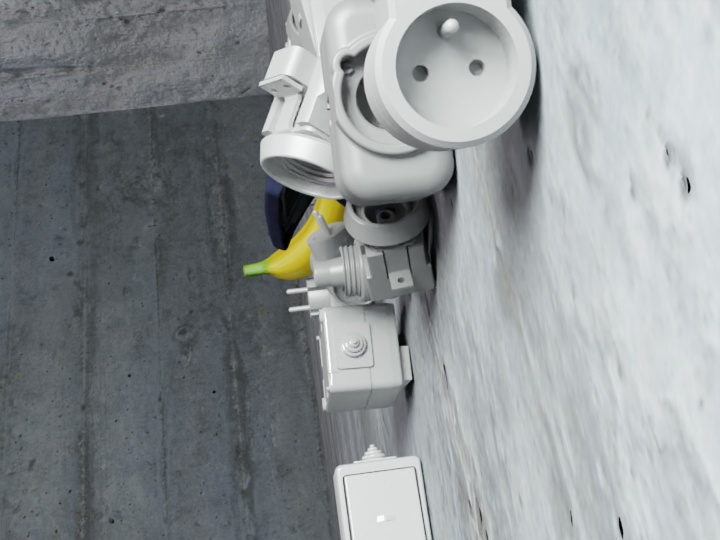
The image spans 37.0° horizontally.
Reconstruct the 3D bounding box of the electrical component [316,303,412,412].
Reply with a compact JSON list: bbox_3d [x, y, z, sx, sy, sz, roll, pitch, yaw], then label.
[{"bbox_3d":[0.002,0.062,0.777,0.096,0.061,0.061,102,163,-71],"label":"electrical component"}]

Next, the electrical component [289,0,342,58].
[{"bbox_3d":[-0.006,-0.137,0.609,0.061,0.061,0.096,102,161,-75],"label":"electrical component"}]

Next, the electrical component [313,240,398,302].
[{"bbox_3d":[0.000,0.000,0.718,0.043,0.062,0.043,173,90,-86],"label":"electrical component"}]

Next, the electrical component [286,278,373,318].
[{"bbox_3d":[-0.029,0.024,1.000,0.047,0.077,0.065,93,169,-62],"label":"electrical component"}]

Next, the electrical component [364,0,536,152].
[{"bbox_3d":[0.023,-0.110,0.369,0.074,0.052,0.138,-138,42,-83],"label":"electrical component"}]

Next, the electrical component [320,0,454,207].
[{"bbox_3d":[0.012,-0.081,0.517,0.059,0.054,0.095,-178,82,-85],"label":"electrical component"}]

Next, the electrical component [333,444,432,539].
[{"bbox_3d":[0.016,0.172,0.772,0.061,0.062,0.096,100,163,-73],"label":"electrical component"}]

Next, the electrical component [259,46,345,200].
[{"bbox_3d":[-0.020,-0.074,0.576,0.058,0.078,0.057,-3,64,52],"label":"electrical component"}]

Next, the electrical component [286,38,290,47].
[{"bbox_3d":[-0.034,-0.170,0.923,0.061,0.061,0.096,120,151,-82],"label":"electrical component"}]

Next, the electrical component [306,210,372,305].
[{"bbox_3d":[-0.020,-0.014,0.906,0.079,0.043,0.077,65,172,-20],"label":"electrical component"}]

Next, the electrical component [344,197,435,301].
[{"bbox_3d":[0.017,-0.020,0.601,0.055,0.048,0.066,77,-179,-47],"label":"electrical component"}]

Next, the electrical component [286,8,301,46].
[{"bbox_3d":[-0.025,-0.171,0.808,0.057,0.058,0.078,86,175,-59],"label":"electrical component"}]
